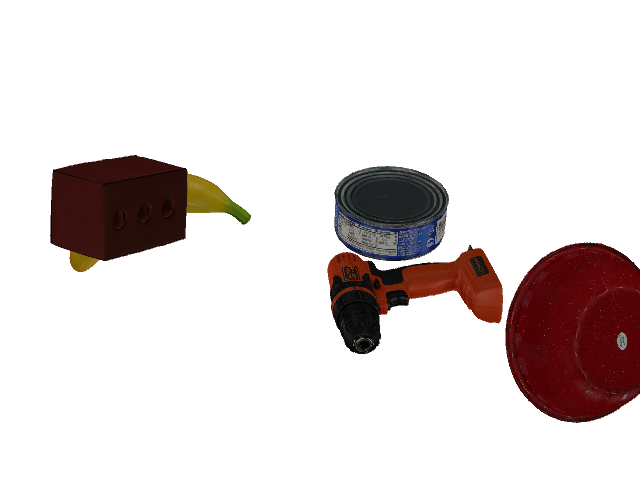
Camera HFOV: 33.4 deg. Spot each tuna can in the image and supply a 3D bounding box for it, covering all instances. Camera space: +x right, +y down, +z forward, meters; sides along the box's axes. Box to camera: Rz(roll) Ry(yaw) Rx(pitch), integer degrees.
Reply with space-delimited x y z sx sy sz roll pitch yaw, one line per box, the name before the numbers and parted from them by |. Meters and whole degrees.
tuna can | 0.053 -0.021 0.809 0.086 0.034 0.086 1 34 -1

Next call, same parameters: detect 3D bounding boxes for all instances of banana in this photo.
banana | -0.159 -0.020 0.940 0.198 0.069 0.037 -14 16 29

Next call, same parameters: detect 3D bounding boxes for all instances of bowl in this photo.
bowl | 0.244 0.084 0.927 0.161 0.162 0.055 0 3 -21

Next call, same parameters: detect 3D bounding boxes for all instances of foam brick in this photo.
foam brick | -0.135 -0.024 0.718 0.051 0.053 0.078 17 22 34

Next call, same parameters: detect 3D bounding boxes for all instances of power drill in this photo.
power drill | 0.104 0.063 1.192 0.187 0.057 0.184 -3 28 -4
